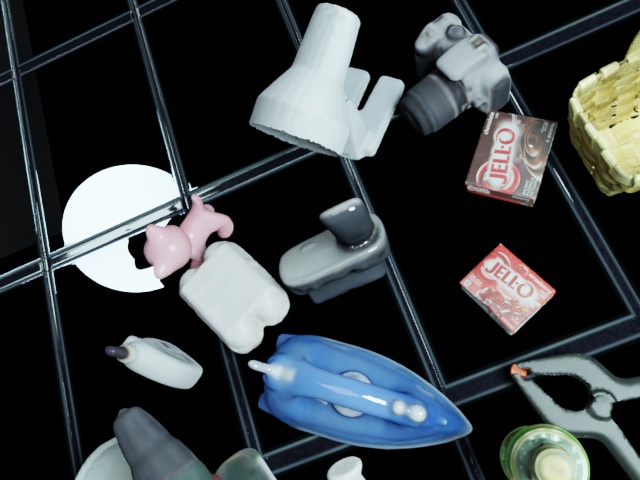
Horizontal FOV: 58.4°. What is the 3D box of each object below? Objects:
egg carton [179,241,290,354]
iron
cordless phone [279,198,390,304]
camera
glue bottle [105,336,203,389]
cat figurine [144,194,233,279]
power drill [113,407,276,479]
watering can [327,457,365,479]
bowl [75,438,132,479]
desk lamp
[{"bbox_3d":[-0.116,0.074,0.772,0.150,0.069,0.107,40,85,23],"label":"egg carton"},{"bbox_3d":[0.044,0.178,0.656,0.257,0.142,0.119,11,75,18],"label":"iron"},{"bbox_3d":[0.006,0.003,0.701,0.147,0.185,0.094,-28,67,5],"label":"cordless phone"},{"bbox_3d":[0.167,-0.221,0.780,0.137,0.101,0.143,-37,67,0],"label":"camera"},{"bbox_3d":[-0.215,0.148,0.717,0.078,0.173,0.037,32,82,22],"label":"glue bottle"},{"bbox_3d":[-0.192,-0.004,0.792,0.067,0.118,0.128,27,81,21],"label":"cat figurine"},{"bbox_3d":[-0.115,0.283,0.627,0.075,0.209,0.229,-41,67,-1],"label":"power drill"},{"bbox_3d":[0.053,0.314,0.580,0.101,0.194,0.172,-43,67,-2],"label":"watering can"},{"bbox_3d":[-0.220,0.327,0.712,0.167,0.075,0.167,-4,71,13],"label":"bowl"},{"bbox_3d":[0.013,-0.186,0.747,0.117,0.214,0.203,20,78,20],"label":"desk lamp"}]
